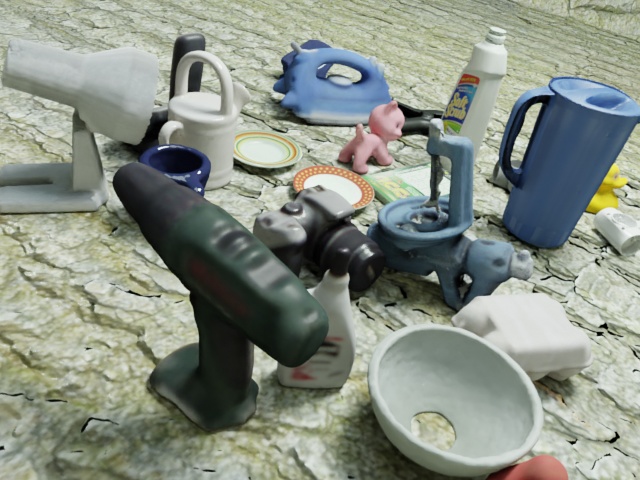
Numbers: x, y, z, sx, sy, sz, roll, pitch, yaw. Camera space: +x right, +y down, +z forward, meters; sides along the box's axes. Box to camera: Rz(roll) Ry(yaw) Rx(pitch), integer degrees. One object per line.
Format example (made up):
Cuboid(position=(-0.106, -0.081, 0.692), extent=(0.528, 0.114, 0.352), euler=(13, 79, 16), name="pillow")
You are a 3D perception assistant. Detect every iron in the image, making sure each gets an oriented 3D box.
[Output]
Cuboid(position=(0.044, -0.312, 1.129), extent=(0.259, 0.141, 0.118), euler=(-2, 38, -19), name="iron")

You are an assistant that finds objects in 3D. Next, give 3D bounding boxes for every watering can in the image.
Cuboid(position=(-0.170, -0.184, 0.843), extent=(0.101, 0.194, 0.173), euler=(13, 35, 2), name="watering can")

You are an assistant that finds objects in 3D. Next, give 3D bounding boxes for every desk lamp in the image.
Cuboid(position=(-0.312, -0.147, 0.733), extent=(0.204, 0.213, 0.117), euler=(-5, 39, -22), name="desk lamp")

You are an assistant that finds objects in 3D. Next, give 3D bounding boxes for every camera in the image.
Cuboid(position=(0.007, 0.003, 0.721), extent=(0.143, 0.101, 0.136), euler=(-22, 48, -38), name="camera")

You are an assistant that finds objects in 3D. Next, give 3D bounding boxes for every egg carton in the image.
Cuboid(position=(0.231, 0.115, 0.661), extent=(0.150, 0.069, 0.107), euler=(-2, 38, -19), name="egg carton")

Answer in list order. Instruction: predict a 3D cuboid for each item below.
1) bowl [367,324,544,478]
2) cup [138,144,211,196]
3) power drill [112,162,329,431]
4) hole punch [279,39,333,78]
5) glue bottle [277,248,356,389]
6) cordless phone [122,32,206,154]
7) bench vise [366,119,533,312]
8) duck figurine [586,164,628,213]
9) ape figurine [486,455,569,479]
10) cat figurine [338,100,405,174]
Cuboid(position=(0.121, 0.164, 0.556), extent=(0.167, 0.075, 0.167), euler=(8, 36, -6), name="bowl")
Cuboid(position=(-0.185, -0.059, 0.753), extent=(0.092, 0.095, 0.117), euler=(-17, 45, -35), name="cup")
Cuboid(position=(-0.102, 0.062, 0.513), extent=(0.229, 0.208, 0.076), euler=(29, 39, 22), name="power drill")
Cuboid(position=(-0.024, -0.379, 1.244), extent=(0.101, 0.091, 0.108), euler=(-21, 47, -38), name="hole punch")
Cuboid(position=(0.005, 0.076, 0.556), extent=(0.078, 0.173, 0.037), euler=(2, 37, -14), name="glue bottle")
Cuboid(position=(-0.241, -0.231, 0.894), extent=(0.094, 0.185, 0.148), euler=(34, 41, 28), name="cordless phone")
Cuboid(position=(0.172, -0.033, 0.716), extent=(0.207, 0.220, 0.121), euler=(16, 36, 5), name="bench vise")
Cuboid(position=(0.493, -0.101, 1.022), extent=(0.104, 0.086, 0.077), euler=(18, 36, 8), name="duck figurine")
Cuboid(position=(0.178, 0.218, 0.484), extent=(0.078, 0.092, 0.076), euler=(-3, 38, -20), name="ape figurine")
Cuboid(position=(0.099, -0.191, 0.999), extent=(0.067, 0.118, 0.128), euler=(36, 42, 30), name="cat figurine")
